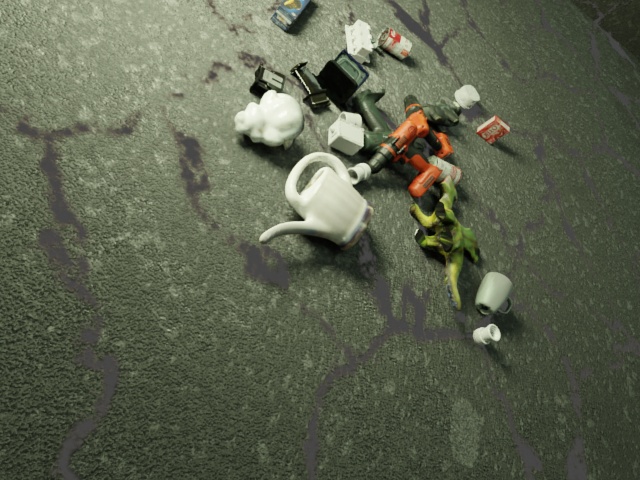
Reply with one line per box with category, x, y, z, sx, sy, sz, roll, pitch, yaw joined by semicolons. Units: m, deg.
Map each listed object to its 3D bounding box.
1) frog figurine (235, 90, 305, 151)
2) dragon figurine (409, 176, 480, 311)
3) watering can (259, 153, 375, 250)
frog figurine;-0.119;-0.288;1.211;0.159;0.122;0.138;9;80;-46
dragon figurine;0.379;0.003;1.424;0.242;0.120;0.417;11;60;-40
watering can;0.004;-0.059;1.176;0.223;0.102;0.356;39;48;-13
